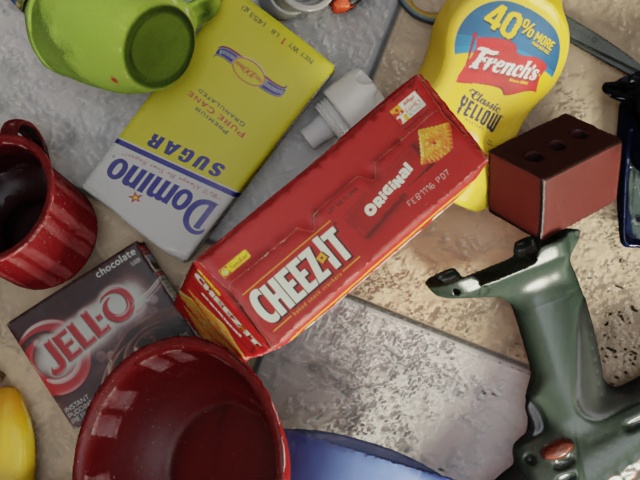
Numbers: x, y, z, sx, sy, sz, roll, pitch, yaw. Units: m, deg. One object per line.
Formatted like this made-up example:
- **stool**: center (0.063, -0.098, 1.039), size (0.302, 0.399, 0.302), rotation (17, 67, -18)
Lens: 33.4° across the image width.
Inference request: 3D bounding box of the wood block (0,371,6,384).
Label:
- **wood block**: center (-0.325, 0.156, 0.740), size (0.091, 0.090, 0.206), rotation (37, 91, -2)

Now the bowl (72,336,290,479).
- **bowl**: center (-0.074, 0.142, 0.649), size (0.162, 0.055, 0.162), rotation (-8, 74, 31)

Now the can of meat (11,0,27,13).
- **can of meat**: center (-0.200, -0.221, 0.747), size (0.102, 0.057, 0.084), rotation (-43, 93, 0)

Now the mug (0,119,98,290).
- **mug**: center (-0.205, -0.026, 0.732), size (0.093, 0.081, 0.117), rotation (-8, 69, 13)

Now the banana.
- **banana**: center (-0.247, 0.204, 0.768), size (0.069, 0.037, 0.198), rotation (30, 91, -3)

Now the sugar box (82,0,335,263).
- **sugar box**: center (-0.078, -0.079, 0.757), size (0.093, 0.048, 0.176), rotation (37, 90, -1)

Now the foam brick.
- **foam brick**: center (0.161, -0.044, 0.733), size (0.078, 0.053, 0.051), rotation (-27, 130, -27)

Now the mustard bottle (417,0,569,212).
- **mustard bottle**: center (0.117, -0.122, 0.737), size (0.096, 0.058, 0.192), rotation (25, 98, -20)

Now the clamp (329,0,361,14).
- **clamp**: center (0.040, -0.247, 0.757), size (0.120, 0.039, 0.171), rotation (2, 95, 5)

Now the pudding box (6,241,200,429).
- **pudding box**: center (-0.151, 0.067, 0.763), size (0.113, 0.039, 0.090), rotation (-33, 91, 0)

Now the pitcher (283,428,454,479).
- **pitcher**: center (0.007, 0.249, 0.677), size (0.144, 0.149, 0.243), rotation (22, 79, -31)

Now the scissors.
- **scissors**: center (0.138, -0.157, 0.771), size (0.096, 0.016, 0.202), rotation (-44, 91, 3)

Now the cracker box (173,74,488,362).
- **cracker box**: center (-0.004, 0.001, 0.660), size (0.164, 0.214, 0.072), rotation (-41, 91, -14)
